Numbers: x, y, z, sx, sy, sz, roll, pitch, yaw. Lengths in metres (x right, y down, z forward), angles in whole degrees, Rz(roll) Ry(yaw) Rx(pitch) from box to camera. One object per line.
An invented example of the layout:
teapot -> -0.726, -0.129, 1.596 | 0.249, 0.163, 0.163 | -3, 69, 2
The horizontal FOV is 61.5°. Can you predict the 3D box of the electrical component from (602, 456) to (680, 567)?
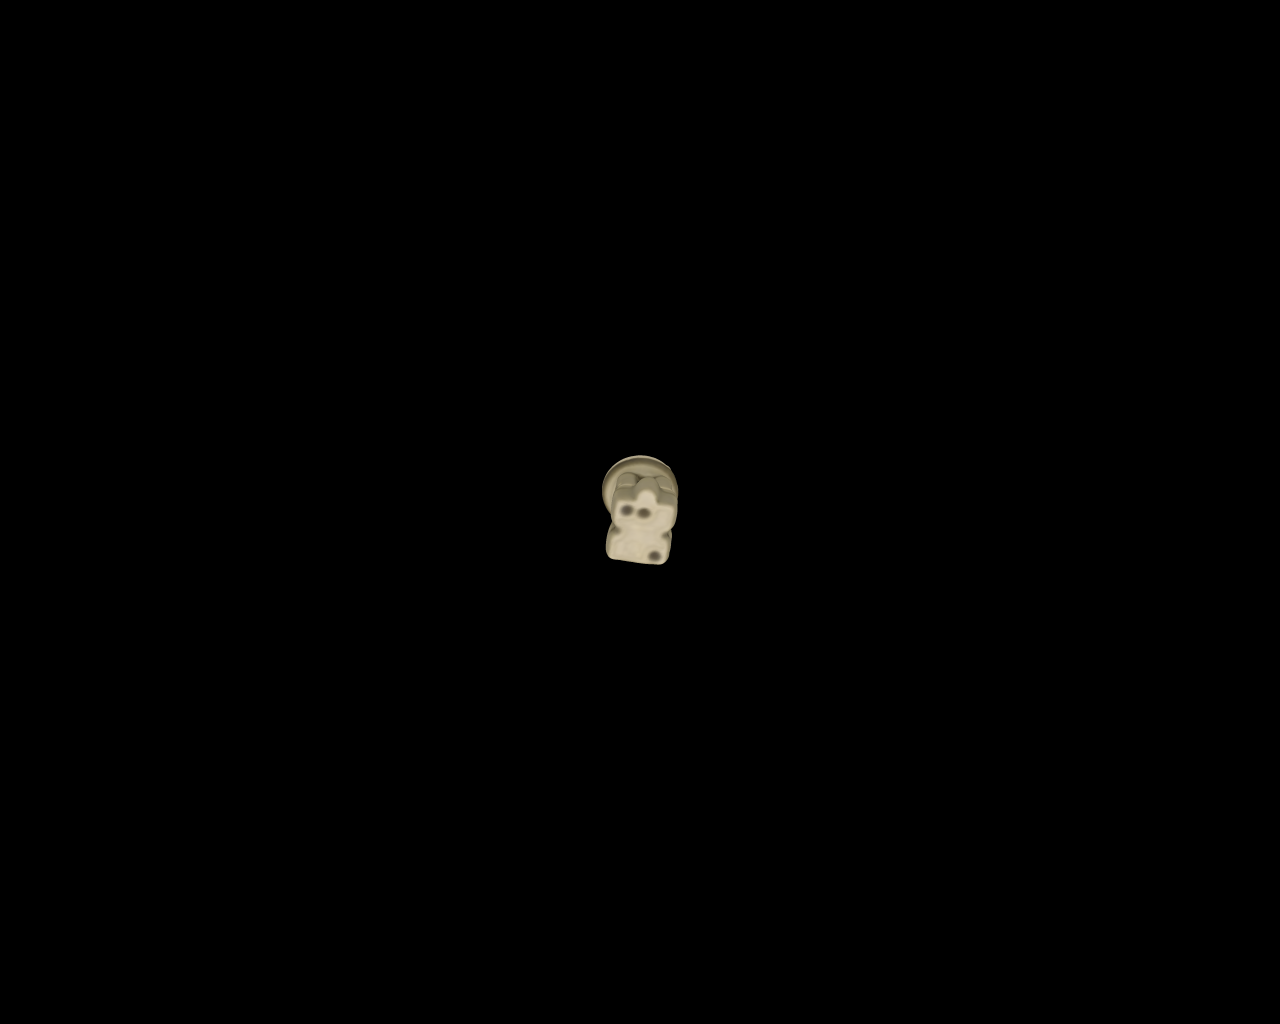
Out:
electrical component -> 0.001, -0.003, 0.650 | 0.048, 0.066, 0.055 | 7, 32, -5
